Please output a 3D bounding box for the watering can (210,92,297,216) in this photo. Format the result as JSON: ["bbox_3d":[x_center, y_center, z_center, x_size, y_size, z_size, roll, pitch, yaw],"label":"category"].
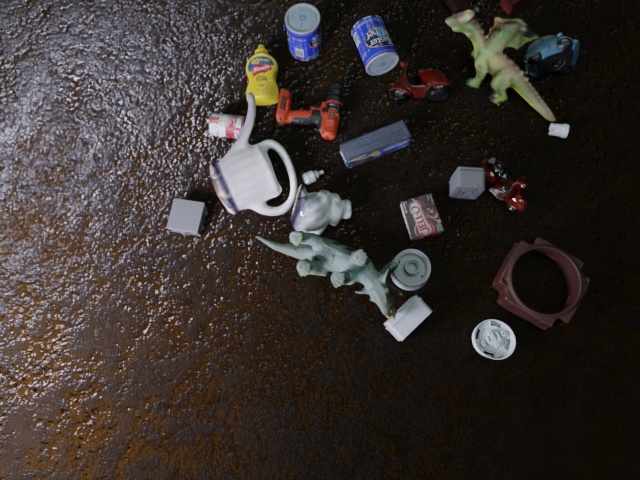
[{"bbox_3d":[-0.202,-0.217,1.428,0.225,0.103,0.348,-24,88,-6],"label":"watering can"}]

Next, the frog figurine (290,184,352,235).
[{"bbox_3d":[0.004,-0.070,1.389,0.159,0.124,0.135,15,108,-3],"label":"frog figurine"}]

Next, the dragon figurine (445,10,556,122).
[{"bbox_3d":[0.526,-0.506,1.439,0.413,0.239,0.123,36,74,13],"label":"dragon figurine"}]
